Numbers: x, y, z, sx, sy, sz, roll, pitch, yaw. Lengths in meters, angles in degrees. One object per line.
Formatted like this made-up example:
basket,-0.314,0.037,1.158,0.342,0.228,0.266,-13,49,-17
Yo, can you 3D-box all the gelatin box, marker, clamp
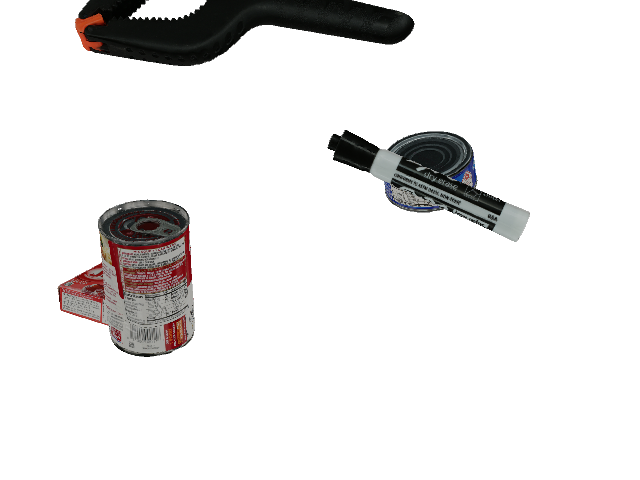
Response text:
gelatin box,-0.190,0.051,1.006,0.089,0.030,0.073,14,24,23
marker,0.060,-0.032,0.609,0.121,0.020,0.020,25,3,6
clamp,-0.053,-0.162,0.695,0.210,0.164,0.036,-28,-17,-9

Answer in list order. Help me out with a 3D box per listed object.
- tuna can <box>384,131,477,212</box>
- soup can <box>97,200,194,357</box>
tuna can,0.099,-0.065,0.978,0.086,0.034,0.086,-9,37,6
soup can,-0.131,0.029,0.815,0.068,0.102,0.068,0,29,0
